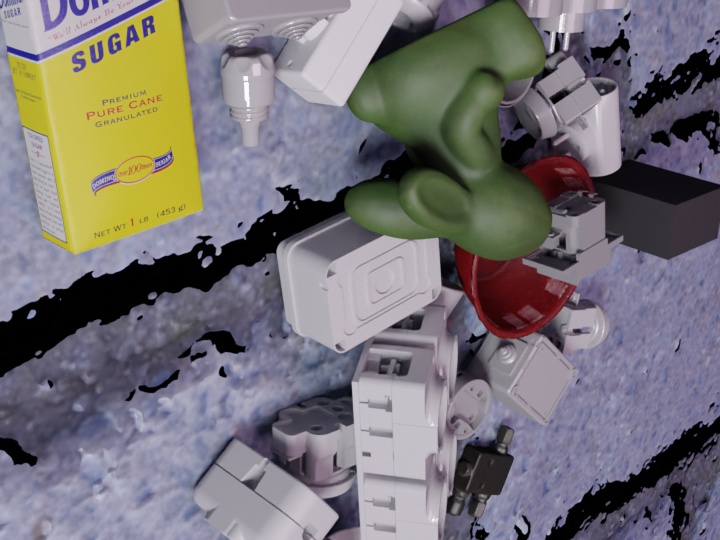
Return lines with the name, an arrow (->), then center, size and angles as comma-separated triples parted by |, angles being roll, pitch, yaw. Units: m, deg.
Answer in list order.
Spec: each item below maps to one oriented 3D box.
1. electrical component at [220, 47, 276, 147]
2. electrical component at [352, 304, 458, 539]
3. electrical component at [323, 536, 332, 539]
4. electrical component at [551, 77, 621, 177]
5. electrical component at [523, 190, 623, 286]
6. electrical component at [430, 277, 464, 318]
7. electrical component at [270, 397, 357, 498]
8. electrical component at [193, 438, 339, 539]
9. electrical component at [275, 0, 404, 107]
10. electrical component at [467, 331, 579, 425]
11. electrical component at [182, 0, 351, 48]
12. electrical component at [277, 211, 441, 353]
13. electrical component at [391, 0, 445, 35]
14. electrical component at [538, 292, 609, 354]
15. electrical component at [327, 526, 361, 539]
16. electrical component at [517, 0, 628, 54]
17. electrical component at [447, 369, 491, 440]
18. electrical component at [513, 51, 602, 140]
electrical component -> -0.071, -0.109, 0.688 | 0.035, 0.035, 0.061 | -22, 125, -37
electrical component -> 0.039, 0.129, 0.837 | 0.105, 0.060, 0.186 | -69, 160, -54
electrical component -> -0.060, 0.249, 0.841 | 0.108, 0.060, 0.108 | -20, 121, -38
electrical component -> 0.194, -0.118, 0.941 | 0.079, 0.044, 0.077 | -33, 128, -30
electrical component -> 0.175, -0.028, 0.880 | 0.081, 0.042, 0.063 | -27, 124, -35
electrical component -> 0.052, 0.038, 0.873 | 0.044, 0.044, 0.065 | 11, 105, -47
electrical component -> -0.031, 0.137, 0.822 | 0.078, 0.058, 0.057 | -15, 115, -40
electrical component -> -0.071, 0.171, 0.768 | 0.059, 0.095, 0.053 | -52, 136, -15
electrical component -> -0.028, -0.162, 0.699 | 0.076, 0.047, 0.083 | 34, 83, -33
electrical component -> 0.141, 0.087, 0.968 | 0.061, 0.061, 0.096 | -58, 137, -8
electrical component -> -0.063, -0.183, 0.629 | 0.100, 0.048, 0.099 | -17, 91, -38
electrical component -> 0.000, 0.000, 0.791 | 0.113, 0.057, 0.078 | -28, 126, -34
electrical component -> 0.042, -0.200, 0.753 | 0.048, 0.048, 0.062 | 44, 69, -46
electrical component -> 0.204, 0.052, 1.028 | 0.055, 0.048, 0.066 | -1, 109, -36
electrical component -> 0.006, 0.270, 0.892 | 0.099, 0.099, 0.064 | -56, 143, -11
electrical component -> 0.163, -0.211, 0.862 | 0.138, 0.052, 0.073 | -17, 119, -40
electrical component -> 0.077, 0.111, 0.925 | 0.055, 0.047, 0.055 | -20, 121, -38
electrical component -> 0.161, -0.139, 0.889 | 0.055, 0.048, 0.066 | -34, 88, -7
